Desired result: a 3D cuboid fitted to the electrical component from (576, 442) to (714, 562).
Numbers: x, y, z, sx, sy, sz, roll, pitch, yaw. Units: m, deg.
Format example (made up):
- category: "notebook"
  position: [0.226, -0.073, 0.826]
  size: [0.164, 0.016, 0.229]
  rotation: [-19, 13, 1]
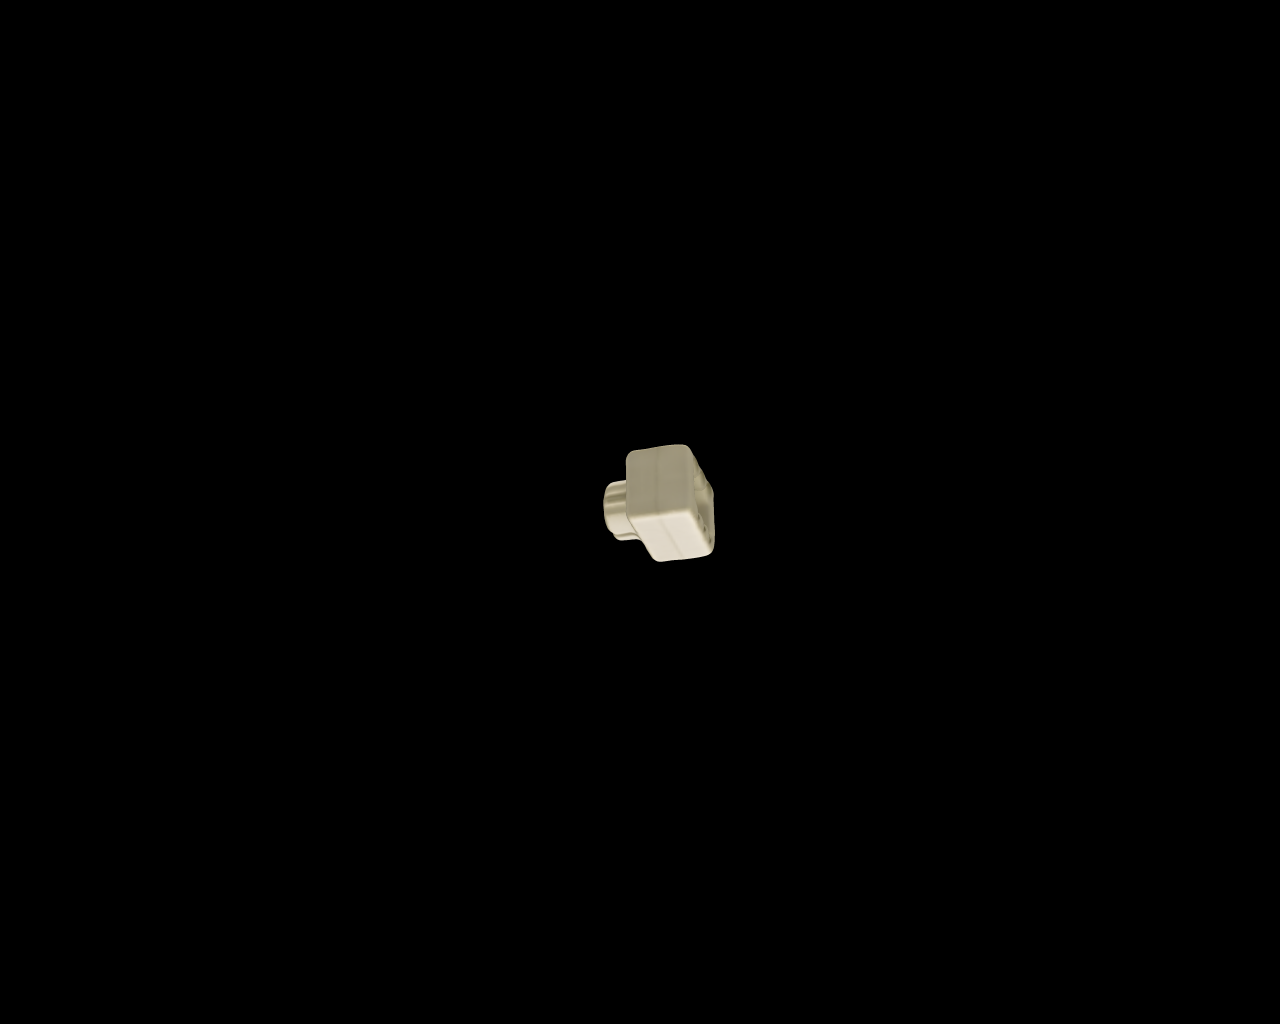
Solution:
- category: "electrical component"
  position: [0.001, -0.003, 0.650]
  size: [0.077, 0.047, 0.065]
  rotation: [-7, -27, 14]
